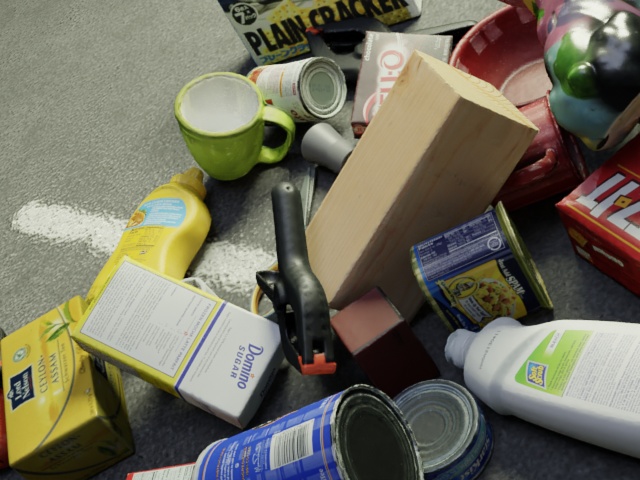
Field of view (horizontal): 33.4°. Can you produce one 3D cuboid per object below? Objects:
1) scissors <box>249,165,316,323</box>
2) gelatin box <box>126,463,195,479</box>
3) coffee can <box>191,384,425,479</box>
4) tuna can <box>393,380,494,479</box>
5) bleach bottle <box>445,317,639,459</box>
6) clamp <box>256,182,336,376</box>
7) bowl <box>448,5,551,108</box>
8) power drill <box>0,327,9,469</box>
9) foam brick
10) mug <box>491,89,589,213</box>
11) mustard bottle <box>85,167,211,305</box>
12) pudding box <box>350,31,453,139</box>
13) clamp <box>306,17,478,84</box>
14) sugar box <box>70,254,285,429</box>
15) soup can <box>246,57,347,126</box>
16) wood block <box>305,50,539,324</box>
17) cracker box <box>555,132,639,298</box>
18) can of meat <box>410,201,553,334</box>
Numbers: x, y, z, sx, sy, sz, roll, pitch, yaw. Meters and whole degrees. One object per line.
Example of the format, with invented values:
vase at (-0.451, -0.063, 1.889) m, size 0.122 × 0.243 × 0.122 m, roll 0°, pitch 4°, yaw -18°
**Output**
scissors at (-0.007, 0.001, 1.038) m, size 0.096 × 0.016 × 0.201 m, roll 2°, pitch 52°, yaw 33°
gelatin box at (-0.126, 0.227, 0.886) m, size 0.089 × 0.030 × 0.073 m, roll -13°, pitch 43°, yaw 23°
coffee can at (-0.010, 0.176, 0.778) m, size 0.141 × 0.102 × 0.102 m, roll -28°, pitch 38°, yaw 32°
tuna can at (0.087, 0.150, 0.818) m, size 0.086 × 0.033 × 0.086 m, roll -18°, pitch 43°, yaw 18°
bleach bottle at (0.204, 0.097, 0.774) m, size 0.251 × 0.068 × 0.102 m, roll 11°, pitch 57°, yaw 42°
clamp at (-0.023, 0.050, 0.896) m, size 0.039 × 0.120 × 0.171 m, roll -4°, pitch 54°, yaw -11°
bowl at (0.207, -0.166, 1.030) m, size 0.162 × 0.055 × 0.162 m, roll -18°, pitch 43°, yaw 17°
power drill at (-0.391, 0.183, 1.080) m, size 0.188 × 0.057 × 0.184 m, roll -30°, pitch 41°, yaw 5°
foam brick at (0.053, 0.088, 0.868) m, size 0.053 × 0.078 × 0.051 m, roll -35°, pitch 38°, yaw -2°
mug at (0.178, -0.069, 0.923) m, size 0.082 × 0.093 × 0.117 m, roll -22°, pitch 15°, yaw 21°
mustard bottle at (-0.165, -0.001, 1.111) m, size 0.096 × 0.058 × 0.191 m, roll -5°, pitch 48°, yaw 35°
pudding box at (0.083, -0.153, 1.074) m, size 0.090 × 0.039 × 0.113 m, roll 6°, pitch 65°, yaw 10°
clamp at (0.067, -0.207, 1.175) m, size 0.164 × 0.036 × 0.210 m, roll -42°, pitch 45°, yaw -12°
sugar box at (-0.123, 0.090, 0.953) m, size 0.176 × 0.048 × 0.093 m, roll 25°, pitch 70°, yaw 15°
soup can at (-0.028, -0.160, 1.153) m, size 0.102 × 0.068 × 0.068 m, roll 1°, pitch 50°, yaw 50°
wood block at (0.076, -0.039, 0.894) m, size 0.206 × 0.090 × 0.091 m, roll -59°, pitch 34°, yaw 21°
cracker box at (0.318, -0.042, 0.825) m, size 0.213 × 0.072 × 0.164 m, roll -40°, pitch 40°, yaw -6°
can of meat at (0.129, 0.029, 0.858) m, size 0.084 × 0.102 × 0.057 m, roll -25°, pitch 43°, yaw 13°
